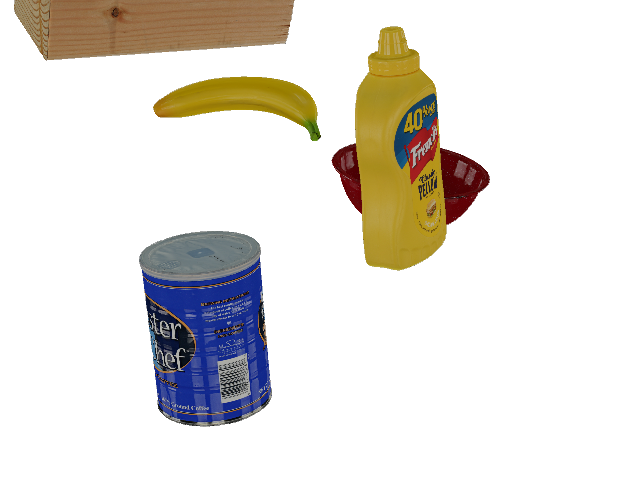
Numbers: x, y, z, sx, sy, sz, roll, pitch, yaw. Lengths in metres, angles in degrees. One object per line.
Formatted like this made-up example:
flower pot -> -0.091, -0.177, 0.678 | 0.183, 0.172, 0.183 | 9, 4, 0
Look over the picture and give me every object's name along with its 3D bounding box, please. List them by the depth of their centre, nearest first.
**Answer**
wood block -> -0.129, -0.210, 0.854 | 0.205, 0.091, 0.090 | -10, 41, -29
mustard bottle -> 0.065, -0.079, 0.877 | 0.058, 0.191, 0.096 | 9, 27, 33
coffee can -> -0.097, 0.074, 0.923 | 0.103, 0.140, 0.103 | -3, 20, 1
bowl -> 0.090, -0.051, 1.095 | 0.162, 0.055, 0.162 | 5, 24, -2
banana -> -0.084, -0.152, 1.169 | 0.198, 0.037, 0.069 | 9, 43, 18
